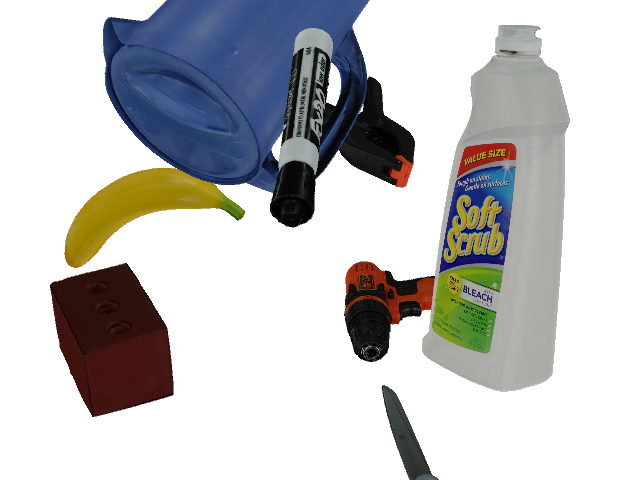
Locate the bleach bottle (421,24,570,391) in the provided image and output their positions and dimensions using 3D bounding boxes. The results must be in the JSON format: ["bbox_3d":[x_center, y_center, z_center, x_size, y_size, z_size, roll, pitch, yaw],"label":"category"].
[{"bbox_3d":[0.127,-0.026,0.760,0.067,0.251,0.103,-9,19,-32],"label":"bleach bottle"}]

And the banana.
[{"bbox_3d":[-0.164,-0.024,0.944,0.198,0.069,0.037,-14,16,29],"label":"banana"}]

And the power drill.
[{"bbox_3d":[0.120,0.077,1.214,0.187,0.057,0.184,-1,28,-1],"label":"power drill"}]

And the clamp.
[{"bbox_3d":[0.032,-0.113,1.075,0.120,0.039,0.171,-10,40,-18],"label":"clamp"}]

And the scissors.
[{"bbox_3d":[0.081,0.152,0.606,0.096,0.016,0.201,6,32,1],"label":"scissors"}]

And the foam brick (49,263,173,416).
[{"bbox_3d":[-0.129,0.060,0.655,0.052,0.051,0.078,-15,37,-23],"label":"foam brick"}]

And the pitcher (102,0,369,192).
[{"bbox_3d":[-0.035,-0.161,0.814,0.145,0.242,0.149,18,-33,28],"label":"pitcher"}]

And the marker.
[{"bbox_3d":[-0.008,-0.053,0.482,0.020,0.121,0.020,3,-42,3],"label":"marker"}]
